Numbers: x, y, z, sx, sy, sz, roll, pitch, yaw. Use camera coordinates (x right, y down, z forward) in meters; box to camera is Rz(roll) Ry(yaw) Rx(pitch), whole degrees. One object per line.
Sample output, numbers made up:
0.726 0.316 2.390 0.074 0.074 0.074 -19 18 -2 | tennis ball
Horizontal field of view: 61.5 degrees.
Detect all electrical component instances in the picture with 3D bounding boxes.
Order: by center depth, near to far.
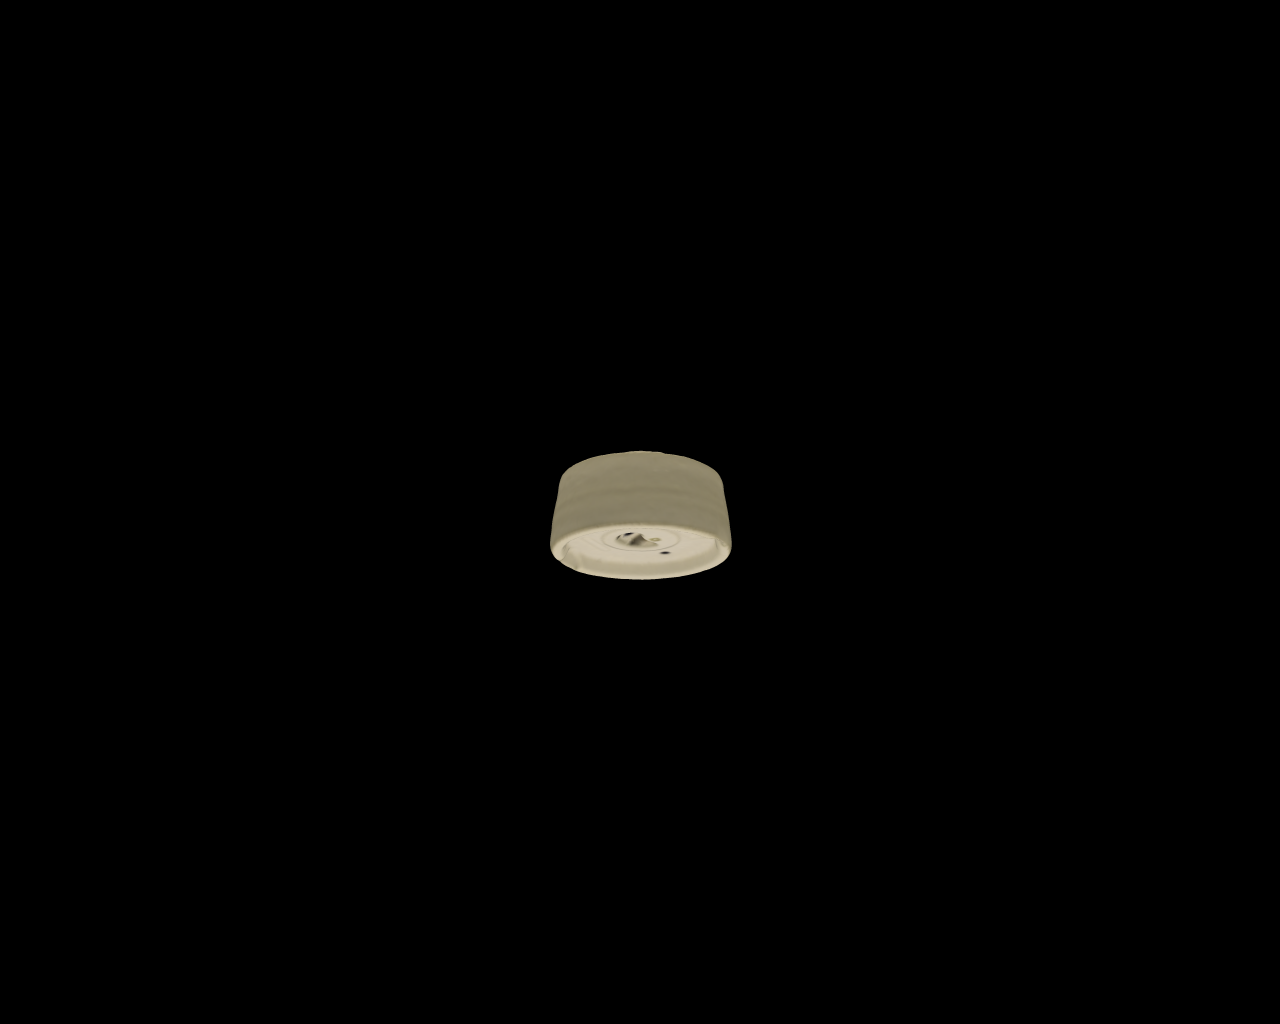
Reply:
0.001 -0.003 0.650 0.108 0.060 0.108 0 -20 0 | electrical component
